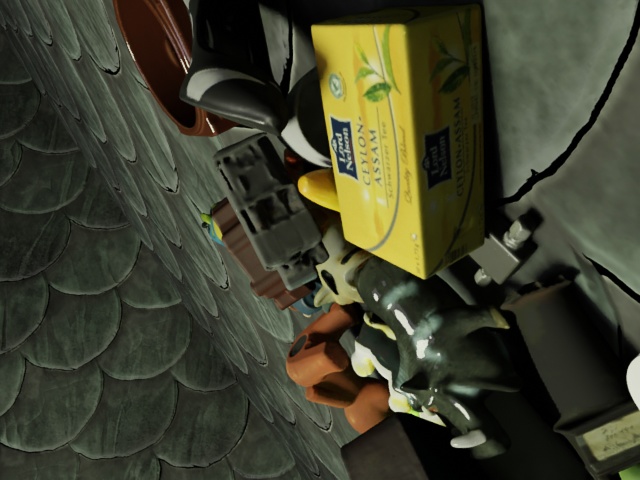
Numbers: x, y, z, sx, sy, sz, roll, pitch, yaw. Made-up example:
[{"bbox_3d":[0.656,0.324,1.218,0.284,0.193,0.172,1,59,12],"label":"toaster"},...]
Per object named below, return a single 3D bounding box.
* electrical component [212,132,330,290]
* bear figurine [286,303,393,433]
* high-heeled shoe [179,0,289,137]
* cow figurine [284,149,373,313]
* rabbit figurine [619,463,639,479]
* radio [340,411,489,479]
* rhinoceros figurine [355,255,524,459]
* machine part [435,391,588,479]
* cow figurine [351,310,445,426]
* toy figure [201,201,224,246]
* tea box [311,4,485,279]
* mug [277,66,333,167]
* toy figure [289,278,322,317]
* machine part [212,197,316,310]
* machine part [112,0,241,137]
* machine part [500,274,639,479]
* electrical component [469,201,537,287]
[{"bbox_3d":[-0.043,-0.020,0.495,0.134,0.058,0.115,62,174,4],"label":"electrical component"},{"bbox_3d":[0.052,0.198,0.750,0.196,0.120,0.132,40,128,-10],"label":"bear figurine"},{"bbox_3d":[-0.060,-0.173,0.431,0.249,0.086,0.145,40,112,51],"label":"high-heeled shoe"},{"bbox_3d":[-0.001,-0.002,0.610,0.195,0.085,0.127,43,149,25],"label":"cow figurine"},{"bbox_3d":[0.232,0.234,0.396,0.159,0.121,0.170,35,143,-15],"label":"rabbit figurine"},{"bbox_3d":[0.126,0.251,0.504,0.229,0.073,0.131,33,-157,-44],"label":"radio"},{"bbox_3d":[0.103,0.088,0.453,0.190,0.112,0.073,57,-175,11],"label":"rhinoceros figurine"},{"bbox_3d":[0.162,0.169,0.509,0.243,0.079,0.079,51,158,16],"label":"machine part"},{"bbox_3d":[0.110,0.153,0.620,0.168,0.068,0.098,41,147,33],"label":"cow figurine"},{"bbox_3d":[-0.139,-0.031,0.868,0.089,0.082,0.180,62,161,-19],"label":"toy figure"},{"bbox_3d":[0.058,-0.070,0.378,0.098,0.068,0.169,26,135,51],"label":"tea box"},{"bbox_3d":[0.010,-0.099,0.475,0.109,0.081,0.107,34,174,-22],"label":"mug"},{"bbox_3d":[-0.031,0.083,0.828,0.058,0.064,0.154,22,171,-17],"label":"toy figure"},{"bbox_3d":[-0.072,0.006,0.711,0.179,0.056,0.179,54,-171,-13],"label":"machine part"},{"bbox_3d":[-0.157,-0.224,0.627,0.201,0.087,0.201,19,139,57],"label":"machine part"},{"bbox_3d":[0.184,0.089,0.372,0.139,0.084,0.039,60,-164,16],"label":"machine part"},{"bbox_3d":[0.130,-0.001,0.415,0.063,0.021,0.094,50,158,19],"label":"electrical component"}]
